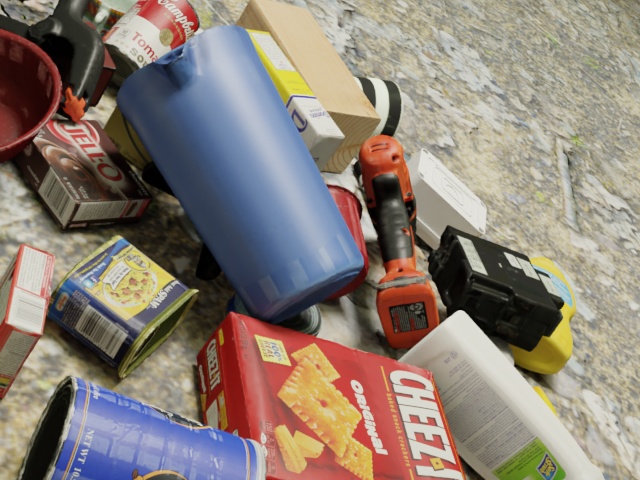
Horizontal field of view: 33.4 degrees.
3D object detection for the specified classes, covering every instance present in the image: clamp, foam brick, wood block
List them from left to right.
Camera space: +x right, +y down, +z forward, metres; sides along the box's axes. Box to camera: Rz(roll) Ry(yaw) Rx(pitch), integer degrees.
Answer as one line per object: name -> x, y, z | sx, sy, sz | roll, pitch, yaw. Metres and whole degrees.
clamp -> -0.272, -0.193, 1.030 | 0.164, 0.036, 0.210 | -19, 57, -1
foam brick -> -0.251, -0.183, 1.084 | 0.051, 0.053, 0.078 | 2, 45, -42
clamp -> -0.095, -0.019, 1.023 | 0.171, 0.039, 0.120 | -4, 71, -60
wood block -> -0.027, -0.185, 1.270 | 0.090, 0.090, 0.206 | 3, 45, -41

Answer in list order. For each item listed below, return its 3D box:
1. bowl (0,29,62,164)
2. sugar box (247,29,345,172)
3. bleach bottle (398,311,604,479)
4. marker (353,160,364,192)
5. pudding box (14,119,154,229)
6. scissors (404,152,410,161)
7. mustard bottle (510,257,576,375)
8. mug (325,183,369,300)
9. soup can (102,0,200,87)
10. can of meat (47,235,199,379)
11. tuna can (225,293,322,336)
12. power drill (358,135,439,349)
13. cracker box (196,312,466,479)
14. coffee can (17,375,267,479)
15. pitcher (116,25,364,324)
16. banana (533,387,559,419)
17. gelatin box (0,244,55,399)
bowl -> -0.302, -0.111, 0.909 | 0.162, 0.055, 0.162 | 5, 49, -7
sugar box -> -0.052, -0.142, 1.186 | 0.048, 0.093, 0.176 | 0, 47, -43
bleach bottle -> 0.175, 0.190, 0.986 | 0.251, 0.103, 0.068 | 50, 28, 9
marker -> 0.062, -0.053, 1.249 | 0.020, 0.020, 0.121 | 15, 38, -30
pudding box -> -0.219, -0.063, 0.971 | 0.089, 0.039, 0.113 | -7, 53, -50
scissors -> 0.110, -0.110, 1.374 | 0.096, 0.016, 0.202 | 21, 35, -27
mustard bottle -> 0.247, 0.072, 1.229 | 0.096, 0.058, 0.191 | 29, 32, 1
mug -> -0.007, 0.001, 1.046 | 0.117, 0.093, 0.081 | 21, 40, -31
soup can -> -0.185, -0.216, 1.138 | 0.068, 0.069, 0.102 | 36, 64, 0
can of meat -> -0.161, 0.051, 0.864 | 0.084, 0.058, 0.102 | 37, 31, 5
tuna can -> -0.041, 0.069, 0.977 | 0.086, 0.034, 0.086 | 25, 34, -18
power drill -> 0.080, 0.013, 1.092 | 0.057, 0.184, 0.187 | -12, 55, 6
cracker box -> 0.012, 0.161, 0.873 | 0.213, 0.072, 0.164 | 19, 37, -28
coffee can -> -0.121, 0.162, 0.714 | 0.140, 0.103, 0.103 | 24, 34, -19
pitcher -> -0.063, -0.052, 0.938 | 0.148, 0.145, 0.243 | -21, 77, -45
banana -> 0.246, 0.226, 1.053 | 0.069, 0.037, 0.198 | 24, 31, -53
gelatin box -> -0.223, 0.058, 0.779 | 0.030, 0.073, 0.089 | 23, 33, -23
